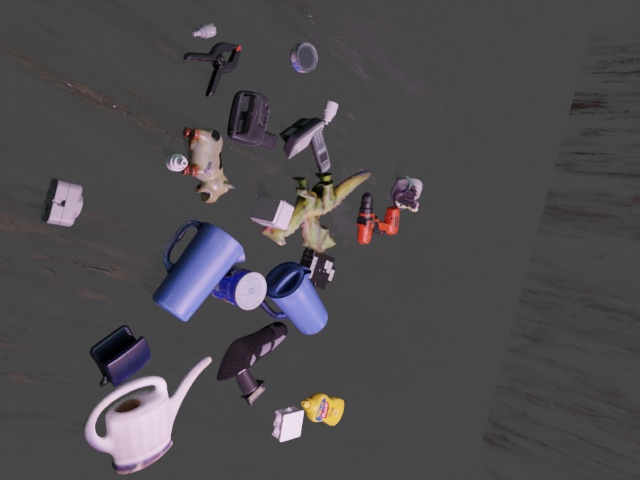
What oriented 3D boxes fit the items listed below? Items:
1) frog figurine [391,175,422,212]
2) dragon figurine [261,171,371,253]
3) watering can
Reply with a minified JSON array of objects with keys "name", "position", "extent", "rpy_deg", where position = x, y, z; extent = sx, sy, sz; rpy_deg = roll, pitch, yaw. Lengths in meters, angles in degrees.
[{"name":"frog figurine","position":[0.330,-0.191,1.972],"extent":[0.135,0.122,0.163],"rpy_deg":[58,22,-26]},{"name":"dragon figurine","position":[0.005,-0.082,1.626],"extent":[0.413,0.123,0.239],"rpy_deg":[-12,111,-31]},{"name":"watering can","position":[-0.417,0.441,1.306],"extent":[0.350,0.104,0.222],"rpy_deg":[-15,109,-43]}]
